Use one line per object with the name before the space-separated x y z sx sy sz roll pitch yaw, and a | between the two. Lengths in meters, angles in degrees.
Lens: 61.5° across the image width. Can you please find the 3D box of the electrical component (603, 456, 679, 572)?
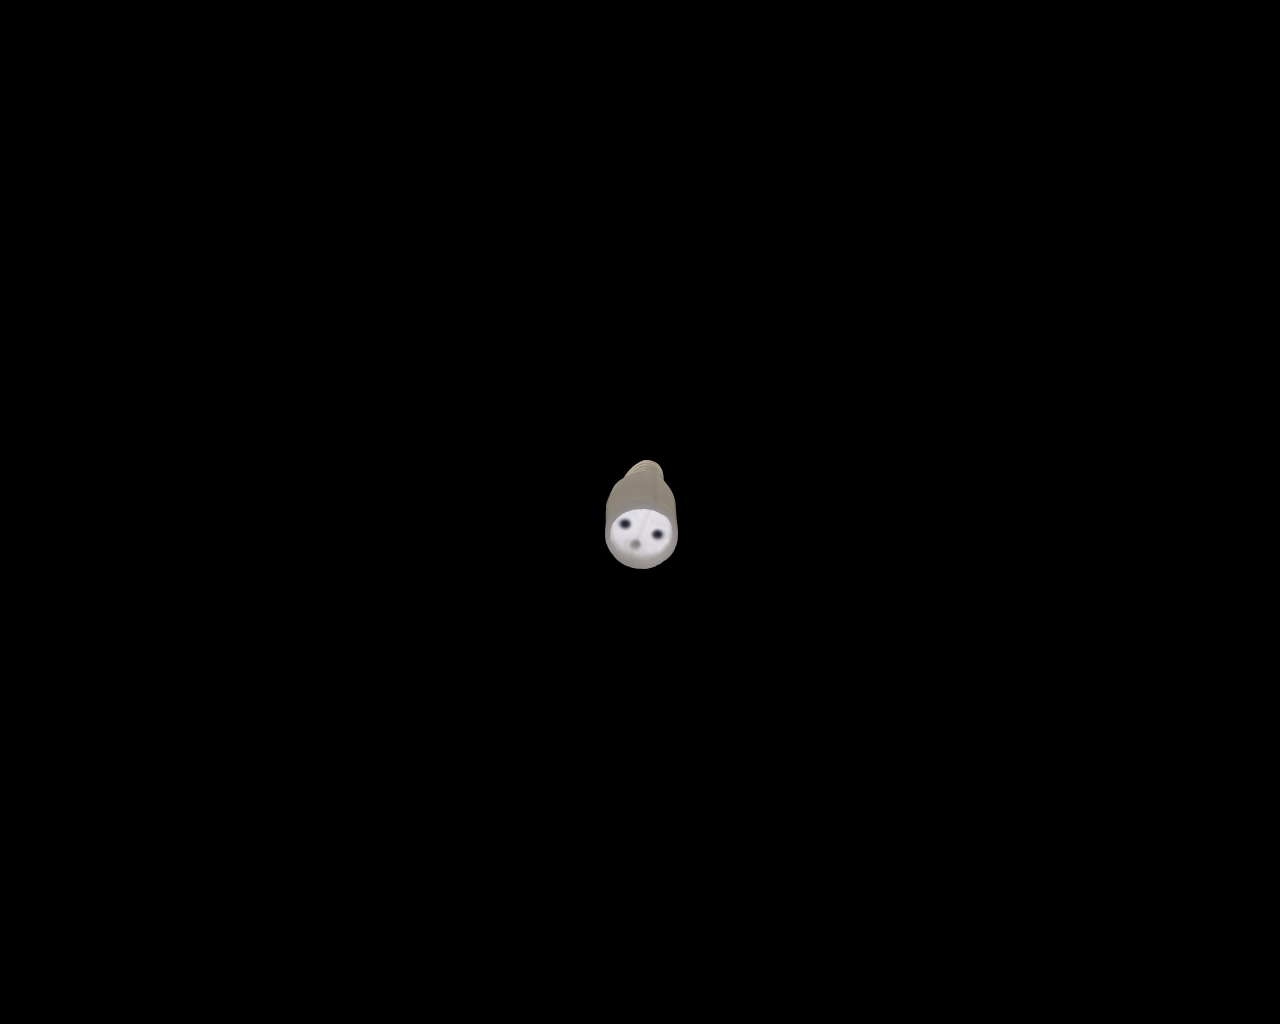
electrical component | 0.001 -0.003 0.650 0.043 0.043 0.081 0 27 0
